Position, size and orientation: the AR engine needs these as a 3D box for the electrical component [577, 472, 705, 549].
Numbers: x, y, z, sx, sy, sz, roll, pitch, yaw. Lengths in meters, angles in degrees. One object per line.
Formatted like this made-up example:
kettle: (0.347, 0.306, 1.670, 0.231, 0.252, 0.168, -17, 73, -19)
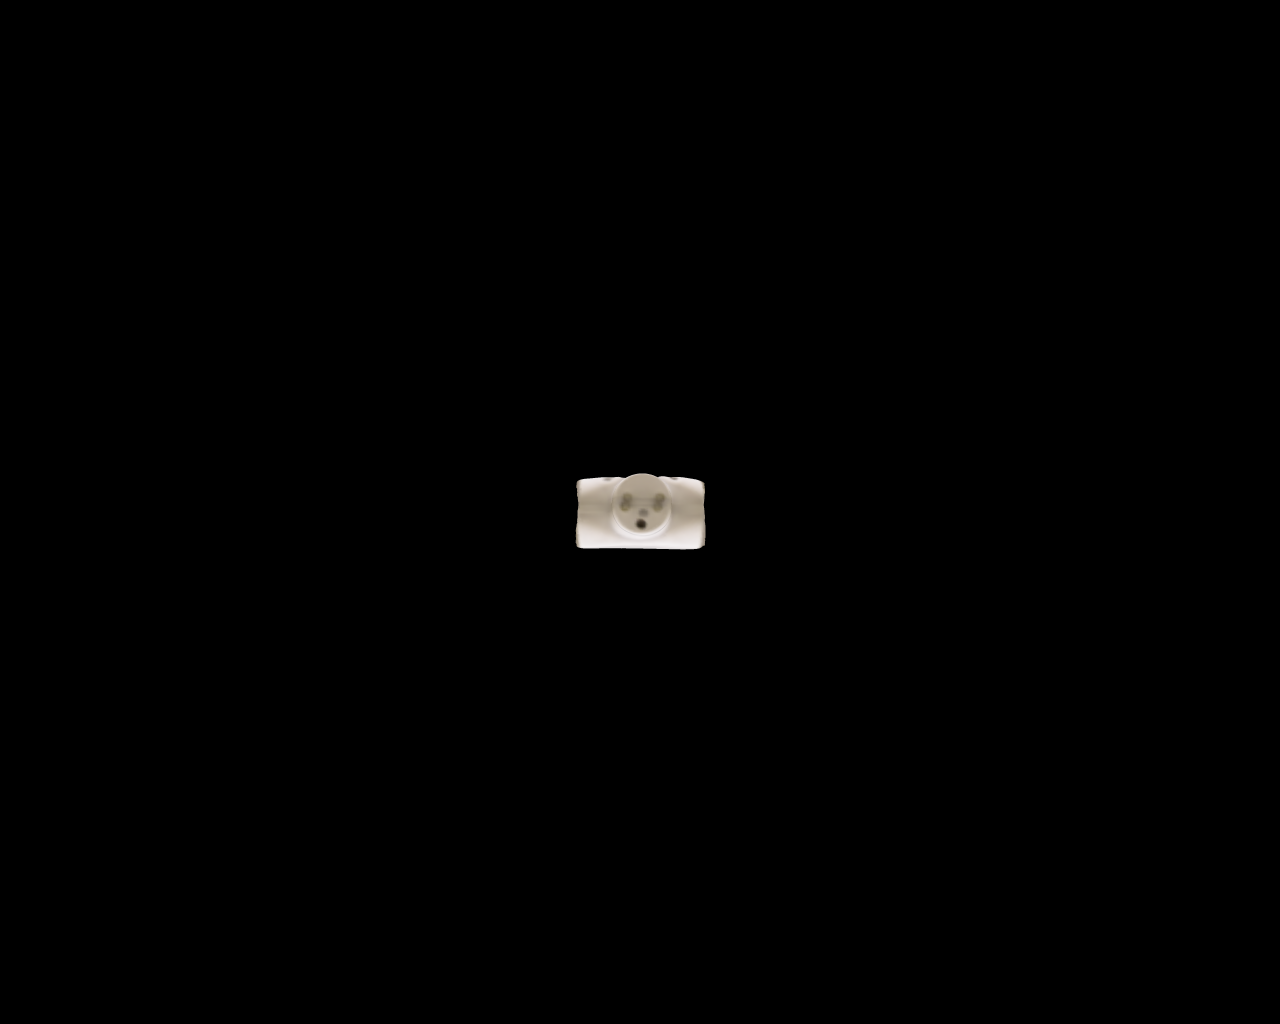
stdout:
electrical component: (0.001, -0.003, 0.650, 0.077, 0.044, 0.079, 0, -11, -2)
